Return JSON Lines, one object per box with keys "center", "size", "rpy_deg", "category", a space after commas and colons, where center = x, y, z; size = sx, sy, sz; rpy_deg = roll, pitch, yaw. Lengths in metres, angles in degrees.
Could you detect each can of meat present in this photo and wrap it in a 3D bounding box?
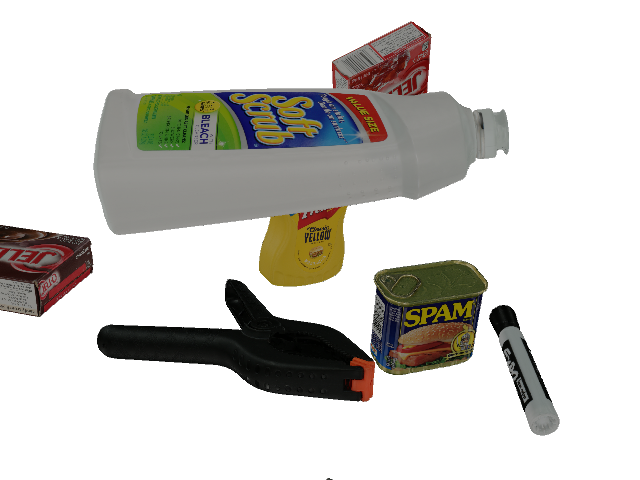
{"center": [0.098, 0.072, 0.989], "size": [0.102, 0.084, 0.057], "rpy_deg": [-7, 32, -18], "category": "can of meat"}

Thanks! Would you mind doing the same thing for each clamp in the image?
{"center": [-0.044, 0.077, 0.835], "size": [0.210, 0.036, 0.164], "rpy_deg": [12, 21, 26], "category": "clamp"}

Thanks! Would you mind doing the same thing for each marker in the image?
{"center": [0.134, 0.082, 0.714], "size": [0.020, 0.020, 0.121], "rpy_deg": [0, 32, -6], "category": "marker"}

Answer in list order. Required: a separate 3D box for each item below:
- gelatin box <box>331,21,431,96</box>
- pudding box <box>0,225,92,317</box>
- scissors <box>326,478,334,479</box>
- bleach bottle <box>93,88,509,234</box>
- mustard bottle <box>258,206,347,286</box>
{"center": [0.053, -0.138, 0.923], "size": [0.089, 0.030, 0.073], "rpy_deg": [-29, -33, -19], "category": "gelatin box"}
{"center": [-0.264, 0.023, 0.906], "size": [0.114, 0.039, 0.090], "rpy_deg": [6, 24, 17], "category": "pudding box"}
{"center": [0.085, 0.165, 0.510], "size": [0.096, 0.016, 0.202], "rpy_deg": [-2, 23, -24], "category": "scissors"}
{"center": [-0.010, -0.061, 0.674], "size": [0.251, 0.068, 0.102], "rpy_deg": [-6, 40, 2], "category": "bleach bottle"}
{"center": [-0.011, -0.046, 1.148], "size": [0.096, 0.192, 0.058], "rpy_deg": [-9, 32, -29], "category": "mustard bottle"}
